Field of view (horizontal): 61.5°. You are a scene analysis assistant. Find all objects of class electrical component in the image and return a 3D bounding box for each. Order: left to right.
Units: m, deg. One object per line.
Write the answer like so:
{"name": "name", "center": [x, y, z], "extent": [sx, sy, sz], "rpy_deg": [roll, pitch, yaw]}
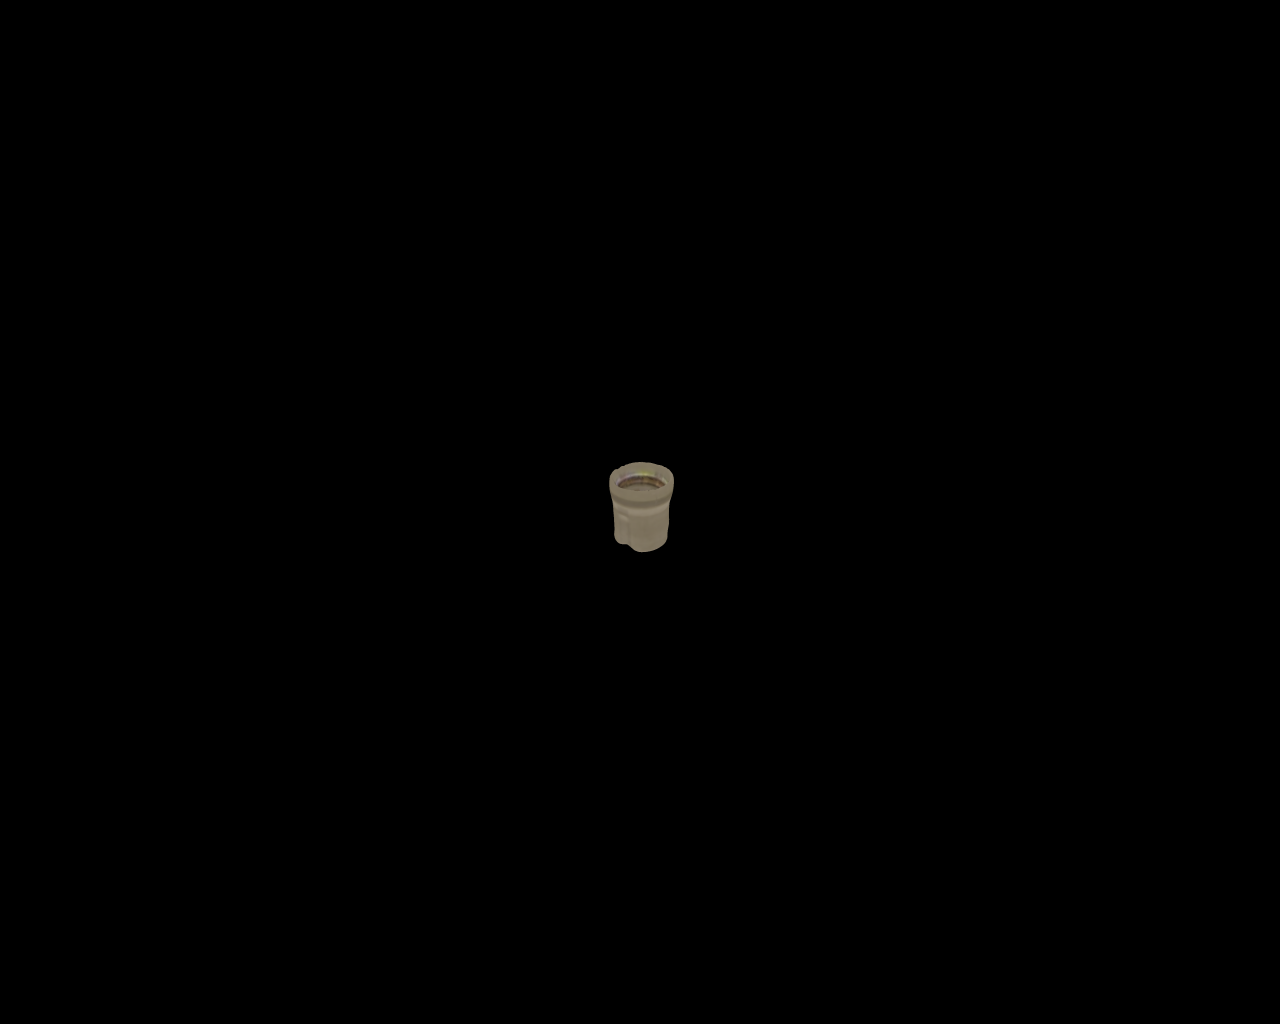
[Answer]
{"name": "electrical component", "center": [0.001, -0.003, 0.650], "extent": [0.040, 0.046, 0.040], "rpy_deg": [0, 30, 0]}
